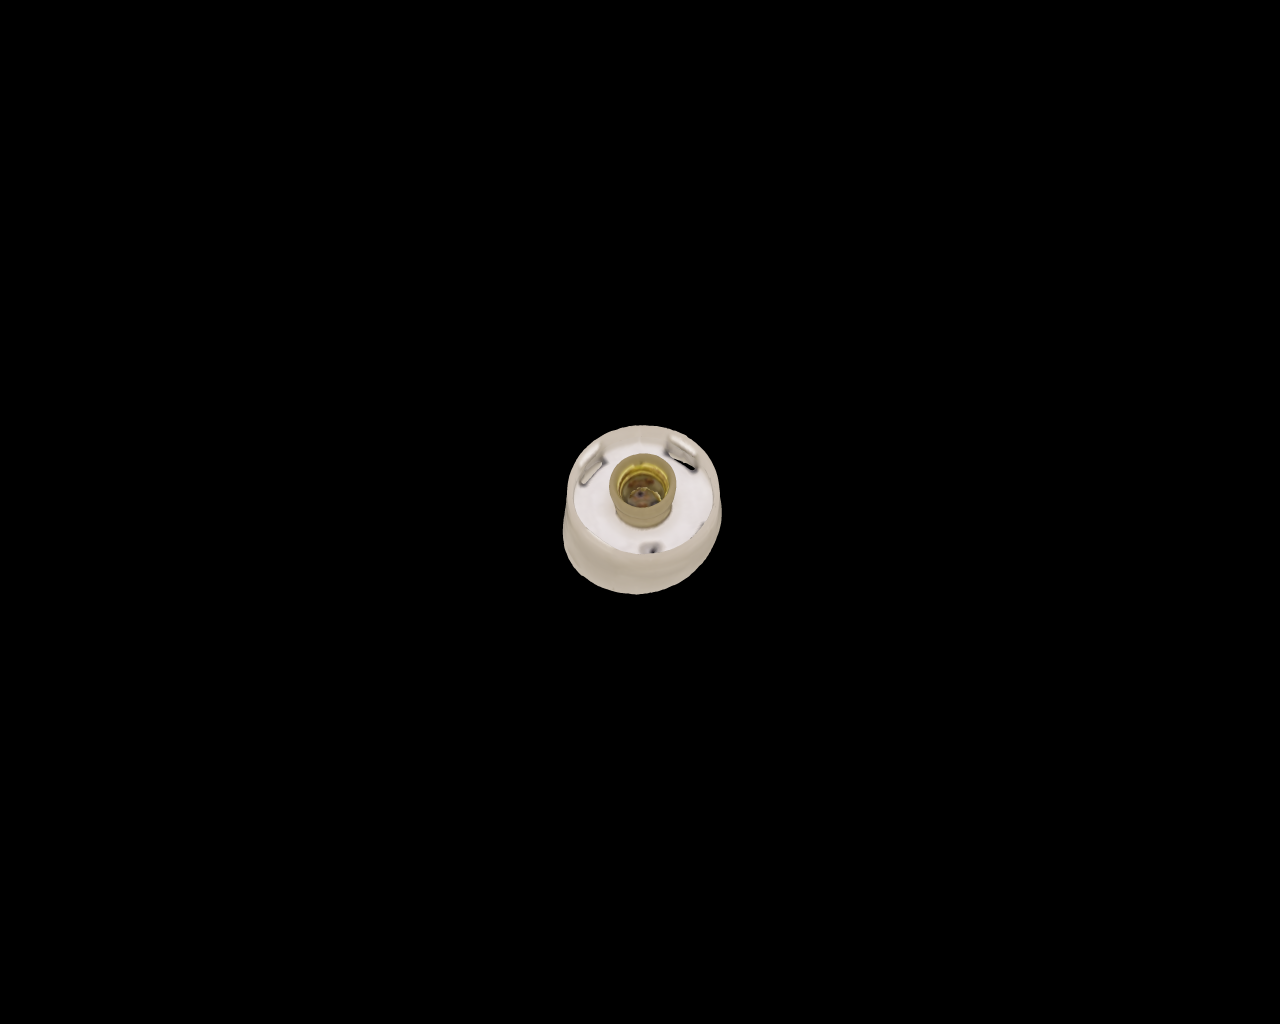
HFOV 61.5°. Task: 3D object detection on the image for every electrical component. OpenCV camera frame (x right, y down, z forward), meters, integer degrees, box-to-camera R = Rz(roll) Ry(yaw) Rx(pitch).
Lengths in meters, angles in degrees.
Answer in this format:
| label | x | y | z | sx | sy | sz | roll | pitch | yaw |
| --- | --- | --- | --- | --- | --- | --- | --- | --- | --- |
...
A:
| label | x | y | z | sx | sy | sz | roll | pitch | yaw |
| --- | --- | --- | --- | --- | --- | --- | --- | --- | --- |
| electrical component | 0.001 | -0.003 | 0.650 | 0.099 | 0.099 | 0.064 | 0 | -29 | 0 |
